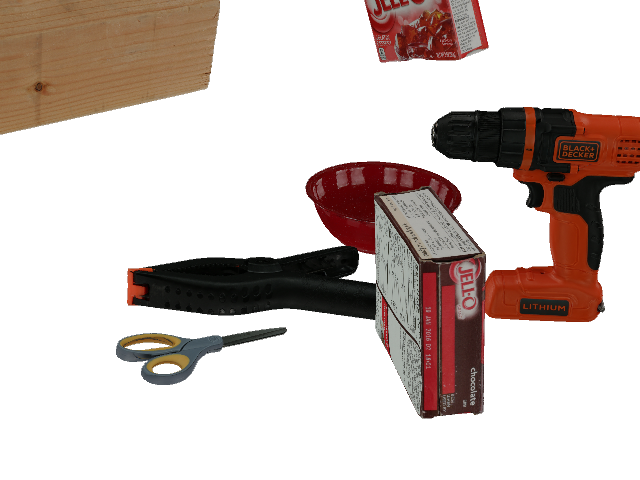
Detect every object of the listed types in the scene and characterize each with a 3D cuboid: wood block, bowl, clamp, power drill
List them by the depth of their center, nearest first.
[{"bbox_3d":[-0.036,0.035,0.798,0.209,0.036,0.165,-2,12,-22],"label":"clamp"},{"bbox_3d":[-0.193,-0.158,0.842,0.205,0.091,0.090,-19,49,-34],"label":"wood block"},{"bbox_3d":[0.182,-0.023,0.914,0.184,0.188,0.057,4,28,4],"label":"power drill"},{"bbox_3d":[0.063,-0.029,1.116,0.162,0.055,0.162,3,26,-2],"label":"bowl"}]

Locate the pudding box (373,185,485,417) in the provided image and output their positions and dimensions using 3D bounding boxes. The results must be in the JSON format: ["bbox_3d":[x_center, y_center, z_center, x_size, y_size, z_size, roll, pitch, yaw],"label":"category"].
[{"bbox_3d":[0.057,0.030,0.578,0.039,0.090,0.113,-5,21,-9],"label":"pudding box"}]

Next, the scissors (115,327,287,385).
[{"bbox_3d":[-0.119,0.123,1.161,0.201,0.016,0.096,0,27,-20],"label":"scissors"}]

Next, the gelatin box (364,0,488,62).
[{"bbox_3d":[0.064,-0.156,0.698,0.030,0.073,0.089,-26,21,-27],"label":"gelatin box"}]
